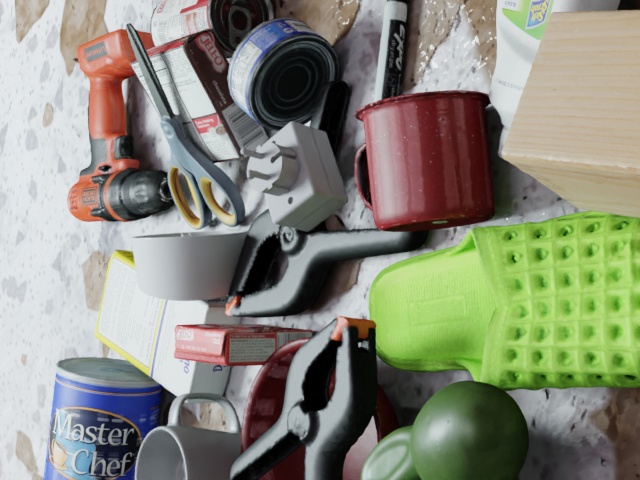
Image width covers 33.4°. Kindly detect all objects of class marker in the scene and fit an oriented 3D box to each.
[{"bbox_3d":[0.054,-0.145,0.800,0.020,0.020,0.121,9,92,50],"label":"marker"}]

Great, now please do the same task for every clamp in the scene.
[{"bbox_3d":[-0.010,0.129,0.744,0.120,0.039,0.171,21,96,43],"label":"clamp"},{"bbox_3d":[-0.006,0.001,0.842,0.210,0.036,0.165,-54,48,27],"label":"clamp"}]

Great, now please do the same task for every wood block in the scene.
[{"bbox_3d":[0.208,-0.058,0.538,0.206,0.090,0.091,13,80,50],"label":"wood block"}]

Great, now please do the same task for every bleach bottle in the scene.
[{"bbox_3d":[0.148,-0.173,0.657,0.103,0.068,0.251,-139,57,-63],"label":"bleach bottle"}]

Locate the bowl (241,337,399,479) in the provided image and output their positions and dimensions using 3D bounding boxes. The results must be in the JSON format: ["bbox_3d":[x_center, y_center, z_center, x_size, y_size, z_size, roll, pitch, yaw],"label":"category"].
[{"bbox_3d":[0.010,0.153,0.792,0.162,0.055,0.162,-8,80,50],"label":"bowl"}]

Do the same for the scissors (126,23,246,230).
[{"bbox_3d":[-0.112,-0.087,0.920,0.096,0.016,0.202,22,137,33],"label":"scissors"}]

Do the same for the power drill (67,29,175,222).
[{"bbox_3d":[-0.197,-0.111,1.067,0.185,0.057,0.187,-3,83,50],"label":"power drill"}]

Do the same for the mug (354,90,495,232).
[{"bbox_3d":[0.065,-0.049,0.723,0.117,0.093,0.081,-10,83,48],"label":"mug"}]

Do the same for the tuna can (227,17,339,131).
[{"bbox_3d":[-0.028,-0.130,0.845,0.034,0.085,0.086,45,119,41],"label":"tuna can"}]

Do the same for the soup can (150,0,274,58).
[{"bbox_3d":[-0.098,-0.193,0.949,0.102,0.068,0.068,2,87,51],"label":"soup can"}]

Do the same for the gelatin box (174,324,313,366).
[{"bbox_3d":[-0.062,0.083,0.859,0.073,0.089,0.030,0,87,50],"label":"gelatin box"}]

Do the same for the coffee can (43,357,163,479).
[{"bbox_3d":[-0.206,0.190,1.010,0.103,0.102,0.140,12,95,50],"label":"coffee can"}]

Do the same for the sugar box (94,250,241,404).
[{"bbox_3d":[-0.144,0.077,0.994,0.176,0.048,0.093,24,104,45],"label":"sugar box"}]

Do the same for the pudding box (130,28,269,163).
[{"bbox_3d":[-0.106,-0.121,0.931,0.090,0.039,0.113,-2,120,51],"label":"pudding box"}]
